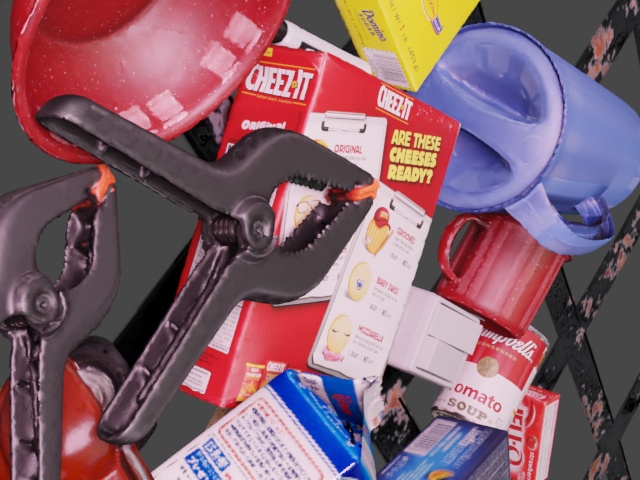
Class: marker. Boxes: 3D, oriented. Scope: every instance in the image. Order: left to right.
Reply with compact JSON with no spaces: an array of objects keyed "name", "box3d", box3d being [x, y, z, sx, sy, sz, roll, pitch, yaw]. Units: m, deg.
[{"name":"marker","box3d":[-0.007,-0.122,0.674,0.120,0.020,0.020,16,91,-53]}]

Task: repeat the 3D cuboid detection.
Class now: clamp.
[{"name":"clamp","box3d":[-0.134,0.042,0.498,0.120,0.039,0.171,58,47,-33]},{"name":"clamp","box3d":[-0.048,-0.014,0.543,0.209,0.036,0.164,-29,114,-42]}]

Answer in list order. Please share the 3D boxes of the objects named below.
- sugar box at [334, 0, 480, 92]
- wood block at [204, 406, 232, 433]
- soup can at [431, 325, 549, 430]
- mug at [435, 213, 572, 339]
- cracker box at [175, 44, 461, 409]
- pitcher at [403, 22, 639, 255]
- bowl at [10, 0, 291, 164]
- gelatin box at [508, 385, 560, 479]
[{"name":"sugar box","box3d":[0.081,-0.197,0.735,0.176,0.048,0.093,-54,140,-22]},{"name":"wood block","box3d":[-0.004,0.199,0.749,0.090,0.091,0.206,-61,142,-15]},{"name":"soup can","box3d":[0.148,0.121,0.932,0.102,0.069,0.068,-60,142,-16]},{"name":"mug","box3d":[0.139,0.023,0.871,0.117,0.093,0.081,35,81,-36]},{"name":"cracker box","box3d":[-0.004,0.001,0.684,0.163,0.072,0.214,16,91,-53]},{"name":"pitcher","box3d":[0.174,-0.071,0.832,0.242,0.145,0.149,5,97,-56]},{"name":"bowl","box3d":[-0.089,-0.114,0.511,0.162,0.055,0.162,-35,155,-19]},{"name":"gelatin box","box3d":[0.178,0.174,0.988,0.030,0.073,0.089,-17,117,-48]}]
